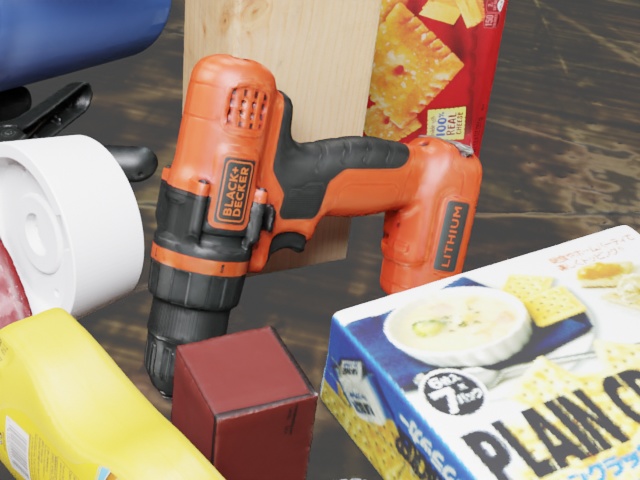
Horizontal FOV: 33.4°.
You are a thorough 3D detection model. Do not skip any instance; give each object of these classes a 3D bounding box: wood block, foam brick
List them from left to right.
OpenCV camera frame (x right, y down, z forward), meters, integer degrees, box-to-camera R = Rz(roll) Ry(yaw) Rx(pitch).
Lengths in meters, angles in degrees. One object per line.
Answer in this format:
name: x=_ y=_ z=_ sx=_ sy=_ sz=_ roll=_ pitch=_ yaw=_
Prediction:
foam brick: x=-0.038 y=0.090 z=0.511 sx=0.052 sy=0.078 sz=0.051 roll=-10 pitch=39 yaw=-26
wood block: x=-0.029 y=-0.088 z=0.649 sx=0.090 sy=0.206 sz=0.090 roll=-10 pitch=39 yaw=-22

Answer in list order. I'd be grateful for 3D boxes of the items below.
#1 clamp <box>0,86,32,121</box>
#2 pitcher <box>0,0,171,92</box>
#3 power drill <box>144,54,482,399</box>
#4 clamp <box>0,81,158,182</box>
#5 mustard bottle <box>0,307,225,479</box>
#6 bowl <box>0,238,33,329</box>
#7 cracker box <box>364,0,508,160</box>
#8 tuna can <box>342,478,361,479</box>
clamp: x=-0.329 y=-0.086 z=0.740 sx=0.165 sy=0.036 sz=0.209 roll=21 pitch=35 yaw=19
pitcher: x=-0.203 y=-0.179 z=0.770 sx=0.149 sy=0.145 sz=0.242 roll=26 pitch=24 yaw=16
power drill: x=-0.004 y=0.001 z=0.597 sx=0.187 sy=0.184 sz=0.057 roll=5 pitch=12 yaw=-35
clamp: x=-0.198 y=-0.054 z=0.718 sx=0.171 sy=0.039 sz=0.120 roll=-28 pitch=43 yaw=-33
mustard bottle: x=-0.075 y=0.116 z=0.453 sx=0.058 sy=0.096 sz=0.192 roll=-22 pitch=45 yaw=-36
bowl: x=-0.210 y=0.036 z=0.526 sx=0.055 sy=0.162 sz=0.162 roll=-23 pitch=34 yaw=14
cracker box: x=0.019 y=-0.137 z=0.762 sx=0.213 sy=0.164 sz=0.072 roll=-1 pitch=34 yaw=-12
tuna can: x=0.018 y=0.150 z=0.475 sx=0.086 sy=0.034 sz=0.086 roll=4 pitch=35 yaw=-3
